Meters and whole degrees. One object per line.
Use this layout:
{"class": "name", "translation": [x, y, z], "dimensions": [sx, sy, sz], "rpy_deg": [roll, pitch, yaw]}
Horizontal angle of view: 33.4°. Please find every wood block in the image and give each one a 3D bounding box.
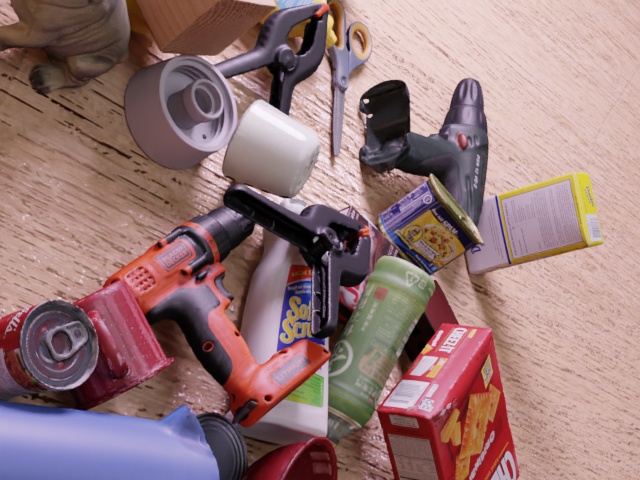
{"class": "wood block", "translation": [-0.140, -0.287, 1.015], "dimensions": [0.090, 0.090, 0.206], "rpy_deg": [-12, 73, -58]}

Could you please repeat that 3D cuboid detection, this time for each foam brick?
{"class": "foam brick", "translation": [0.122, 0.094, 1.248], "dimensions": [0.051, 0.053, 0.078], "rpy_deg": [-42, 108, -46]}

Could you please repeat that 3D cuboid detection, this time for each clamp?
{"class": "clamp", "translation": [-0.007, 0.001, 1.048], "dimensions": [0.164, 0.036, 0.209], "rpy_deg": [54, 25, 3]}
{"class": "clamp", "translation": [-0.052, -0.192, 1.133], "dimensions": [0.120, 0.039, 0.171], "rpy_deg": [36, 72, -38]}

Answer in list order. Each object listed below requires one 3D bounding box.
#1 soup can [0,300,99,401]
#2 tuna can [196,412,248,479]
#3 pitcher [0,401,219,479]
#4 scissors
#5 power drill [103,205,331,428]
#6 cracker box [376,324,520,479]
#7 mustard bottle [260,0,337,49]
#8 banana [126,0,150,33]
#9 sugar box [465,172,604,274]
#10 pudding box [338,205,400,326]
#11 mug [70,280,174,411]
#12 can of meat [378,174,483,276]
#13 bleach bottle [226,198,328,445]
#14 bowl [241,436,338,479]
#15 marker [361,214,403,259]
{"class": "soup can", "translation": [-0.228, 0.088, 0.821], "dimensions": [0.068, 0.102, 0.068], "rpy_deg": [18, 64, -43]}
{"class": "tuna can", "translation": [-0.107, 0.201, 0.970], "dimensions": [0.086, 0.034, 0.086], "rpy_deg": [18, 64, -44]}
{"class": "pitcher", "translation": [-0.209, 0.196, 0.799], "dimensions": [0.242, 0.145, 0.149], "rpy_deg": [19, 51, -39]}
{"class": "scissors", "translation": [0.036, -0.191, 1.278], "dimensions": [0.096, 0.016, 0.202], "rpy_deg": [5, 74, -47]}
{"class": "power drill", "translation": [-0.080, 0.064, 0.983], "dimensions": [0.188, 0.057, 0.184], "rpy_deg": [47, 51, 8]}
{"class": "cracker box", "translation": [0.149, 0.226, 1.177], "dimensions": [0.164, 0.072, 0.213], "rpy_deg": [-45, 128, -45]}
{"class": "mustard bottle", "translation": [-0.047, -0.282, 1.182], "dimensions": [0.191, 0.058, 0.096], "rpy_deg": [42, 52, -31]}
{"class": "banana", "translation": [-0.211, -0.258, 1.012], "dimensions": [0.197, 0.037, 0.069], "rpy_deg": [43, 28, -33]}
{"class": "sugar box", "translation": [0.262, -0.019, 1.349], "dimensions": [0.048, 0.177, 0.093], "rpy_deg": [-1, 79, -46]}
{"class": "pudding box", "translation": [0.036, 0.033, 1.183], "dimensions": [0.090, 0.039, 0.113], "rpy_deg": [42, 50, -32]}
{"class": "mug", "translation": [-0.178, 0.085, 0.875], "dimensions": [0.093, 0.117, 0.081], "rpy_deg": [-27, 94, -12]}
{"class": "can of meat", "translation": [0.128, -0.013, 1.256], "dimensions": [0.102, 0.084, 0.057], "rpy_deg": [46, 17, -30]}
{"class": "bleach bottle", "translation": [-0.037, 0.073, 1.072], "dimensions": [0.102, 0.068, 0.251], "rpy_deg": [23, 58, -38]}
{"class": "bowl", "translation": [-0.041, 0.253, 0.982], "dimensions": [0.162, 0.055, 0.162], "rpy_deg": [12, 90, -67]}
{"class": "marker", "translation": [0.081, 0.015, 1.254], "dimensions": [0.121, 0.020, 0.020], "rpy_deg": [47, 47, -28]}
